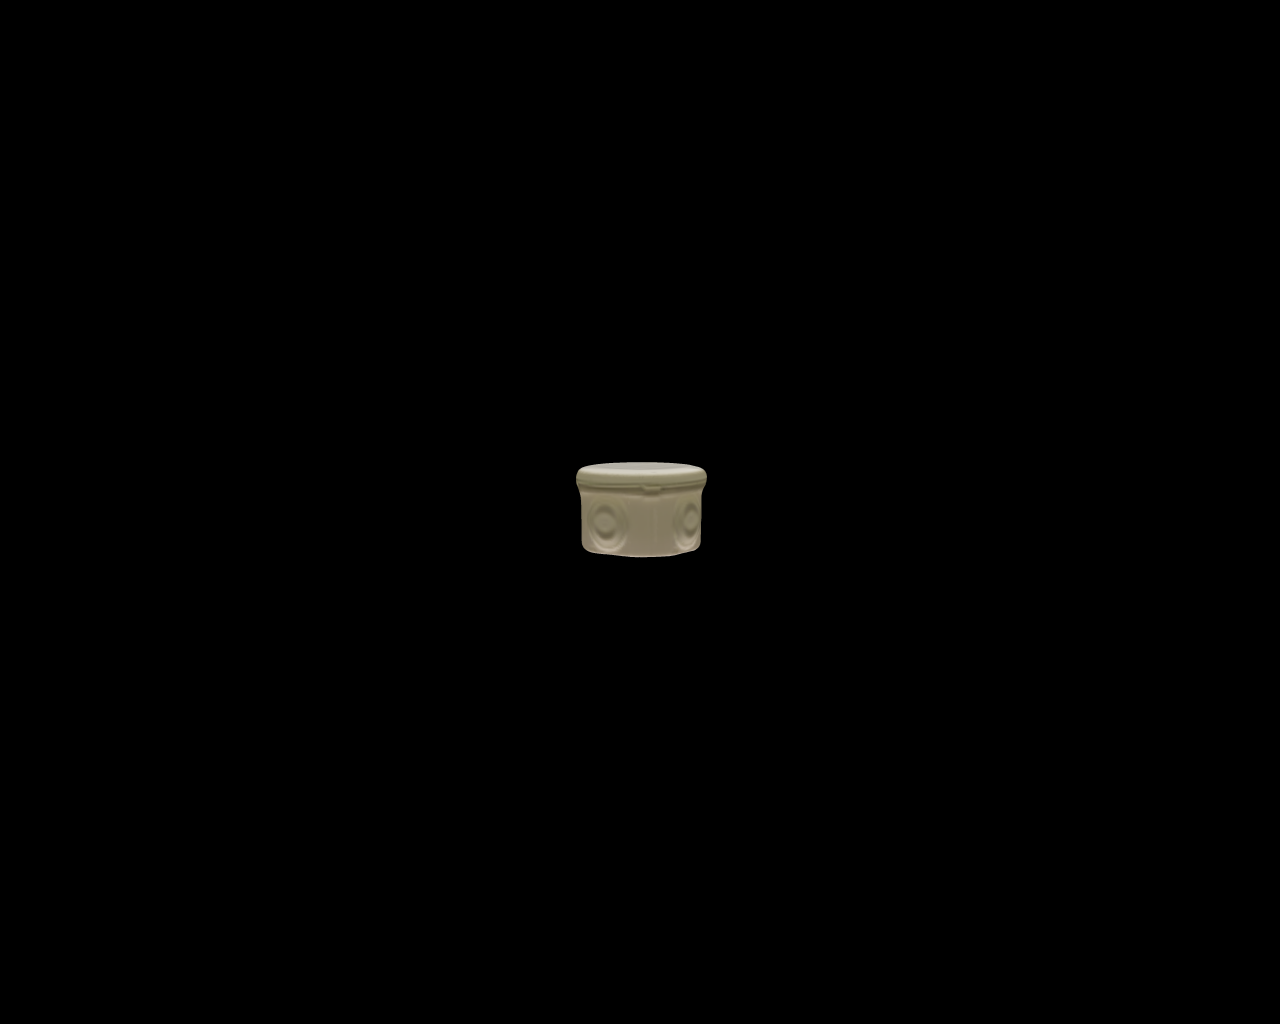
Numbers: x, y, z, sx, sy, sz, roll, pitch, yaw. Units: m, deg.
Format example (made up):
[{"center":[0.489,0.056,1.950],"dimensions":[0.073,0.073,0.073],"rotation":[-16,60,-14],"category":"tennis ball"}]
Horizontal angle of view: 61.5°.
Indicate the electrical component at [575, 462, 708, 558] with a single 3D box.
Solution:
[{"center":[0.001,-0.003,0.650],"dimensions":[0.080,0.051,0.080],"rotation":[0,7,0],"category":"electrical component"}]
